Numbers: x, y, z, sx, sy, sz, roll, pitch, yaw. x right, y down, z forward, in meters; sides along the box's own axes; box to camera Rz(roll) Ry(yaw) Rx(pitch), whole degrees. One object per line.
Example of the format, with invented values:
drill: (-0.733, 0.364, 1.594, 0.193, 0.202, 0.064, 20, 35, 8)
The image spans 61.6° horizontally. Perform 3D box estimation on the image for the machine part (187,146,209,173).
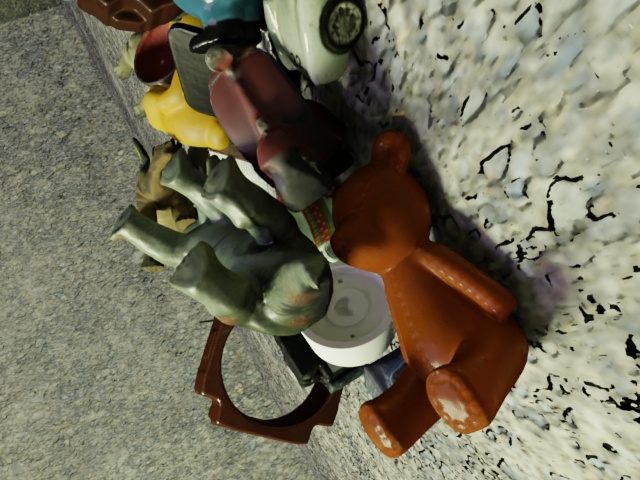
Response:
machine part: (-0.157, -0.120, 0.865, 0.243, 0.079, 0.079, 33, 146, 58)

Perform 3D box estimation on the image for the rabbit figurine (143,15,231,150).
rabbit figurine: (-0.153, -0.207, 0.664, 0.163, 0.122, 0.173, -130, 39, -54)

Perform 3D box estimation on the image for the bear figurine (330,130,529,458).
bear figurine: (0.057, 0.030, 0.387, 0.196, 0.132, 0.120, 56, 139, 7)

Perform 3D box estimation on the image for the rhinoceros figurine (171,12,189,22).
rhinoceros figurine: (-0.177, -0.338, 0.589, 0.112, 0.073, 0.190, 147, 103, -74)

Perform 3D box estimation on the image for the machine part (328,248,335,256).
machine part: (-0.001, -0.002, 0.656, 0.139, 0.039, 0.084, 51, 152, 39)

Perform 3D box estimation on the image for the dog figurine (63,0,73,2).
dog figurine: (-0.270, -0.388, 0.753, 0.219, 0.192, 0.108, -82, -8, -67)

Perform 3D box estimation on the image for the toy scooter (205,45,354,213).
toy scooter: (-0.034, -0.096, 0.442, 0.135, 0.075, 0.184, 52, -167, -5)

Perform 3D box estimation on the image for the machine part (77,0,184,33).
machine part: (-0.176, -0.289, 0.495, 0.179, 0.179, 0.056, 66, 161, -12)

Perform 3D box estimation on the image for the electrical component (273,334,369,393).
electrical component: (0.004, 0.127, 0.702, 0.134, 0.115, 0.058, 56, 165, 26)

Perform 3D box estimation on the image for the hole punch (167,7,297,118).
hole punch: (-0.072, -0.179, 0.535, 0.116, 0.092, 0.142, 21, 147, 11)

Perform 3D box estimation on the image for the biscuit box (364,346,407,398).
biscuit box: (0.084, 0.147, 0.530, 0.063, 0.059, 0.202, 58, 174, 18)

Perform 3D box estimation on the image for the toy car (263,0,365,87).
toy car: (-0.018, -0.204, 0.357, 0.074, 0.056, 0.201, 44, 156, 47)

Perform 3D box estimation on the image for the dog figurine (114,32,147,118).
dog figurine: (-0.223, -0.258, 0.850, 0.191, 0.121, 0.172, 24, 143, 43)

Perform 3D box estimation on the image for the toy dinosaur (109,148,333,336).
toy dinosaur: (-0.058, 0.019, 0.482, 0.192, 0.131, 0.405, 33, -179, -36)

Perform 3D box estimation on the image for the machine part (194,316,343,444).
machine part: (-0.067, 0.177, 0.776, 0.087, 0.201, 0.201, 150, 137, -67)

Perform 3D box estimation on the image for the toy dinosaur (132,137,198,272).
toy dinosaur: (-0.247, -0.053, 0.890, 0.471, 0.105, 0.198, 124, 140, -65)

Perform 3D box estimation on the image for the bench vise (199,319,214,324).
bench vise: (-0.143, 0.046, 0.931, 0.224, 0.129, 0.240, -128, 40, -67)

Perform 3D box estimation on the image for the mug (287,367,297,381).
mug: (0.000, 0.208, 0.900, 0.109, 0.081, 0.107, 65, 155, 13)

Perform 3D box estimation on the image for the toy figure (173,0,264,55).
toy figure: (-0.079, -0.236, 0.408, 0.082, 0.089, 0.180, -44, -58, -79)
